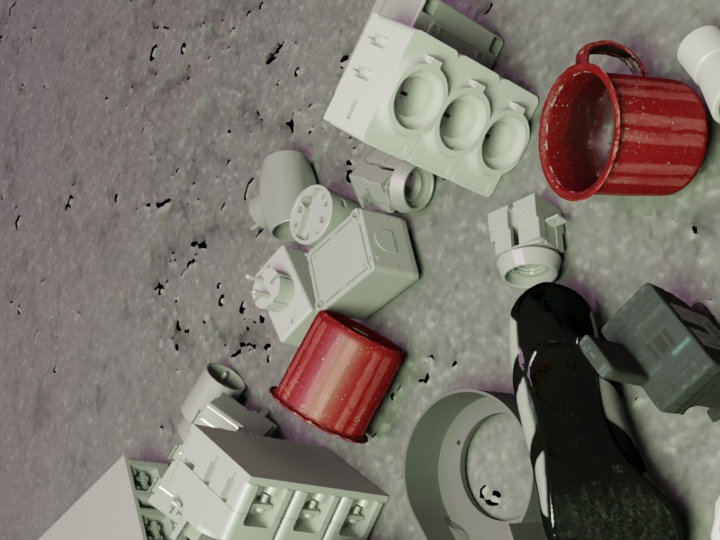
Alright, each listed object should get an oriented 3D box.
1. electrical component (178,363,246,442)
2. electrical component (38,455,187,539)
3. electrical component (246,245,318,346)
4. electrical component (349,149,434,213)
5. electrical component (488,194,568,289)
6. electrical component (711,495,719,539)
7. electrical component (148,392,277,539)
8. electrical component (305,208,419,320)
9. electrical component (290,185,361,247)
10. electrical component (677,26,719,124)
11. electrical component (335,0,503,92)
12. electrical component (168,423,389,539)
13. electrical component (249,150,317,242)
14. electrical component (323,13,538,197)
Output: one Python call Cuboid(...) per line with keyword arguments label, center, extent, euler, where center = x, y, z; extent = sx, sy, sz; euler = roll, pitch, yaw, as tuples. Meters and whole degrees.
Cuboid(label="electrical component", center=(-0.150, 0.135, 1.042), extent=(0.081, 0.043, 0.043), euler=(-57, 45, 15))
Cuboid(label="electrical component", center=(-0.254, 0.284, 1.086), extent=(0.186, 0.060, 0.105), euler=(-44, 50, 27))
Cuboid(label="electrical component", center=(-0.072, 0.021, 0.977), extent=(0.047, 0.076, 0.083), euler=(-47, 49, 25))
Cuboid(label="electrical component", center=(0.030, -0.075, 0.923), extent=(0.055, 0.048, 0.066), euler=(16, 51, 41))
Cuboid(label="electrical component", center=(0.127, -0.019, 0.812), extent=(0.066, 0.048, 0.055), euler=(-25, 53, 38))
Cuboid(label="electrical component", center=(0.260, 0.131, 0.624), extent=(0.100, 0.048, 0.099), euler=(11, 84, 47))
Cuboid(label="electrical component", center=(-0.138, 0.178, 0.988), extent=(0.063, 0.079, 0.121), euler=(35, 106, 7))
Cuboid(label="electrical component", center=(0.000, 0.000, 0.927), extent=(0.096, 0.061, 0.061), euler=(-40, 52, 40))
Cuboid(label="electrical component", center=(-0.028, -0.044, 0.975), extent=(0.055, 0.047, 0.055), euler=(-17, 65, 41))
Cuboid(label="electrical component", center=(0.246, -0.136, 0.733), extent=(0.044, 0.044, 0.065), euler=(-45, 45, 26))
Cuboid(label="electrical component", center=(0.050, -0.167, 0.893), extent=(0.056, 0.109, 0.108), euler=(33, 101, 43))
Cuboid(label="electrical component", center=(-0.066, 0.181, 0.864), extent=(0.089, 0.150, 0.061), euler=(30, 97, 46))
Cuboid(label="electrical component", center=(-0.080, -0.063, 1.036), extent=(0.079, 0.044, 0.077), euler=(-29, 58, 36))
Cuboid(label="electrical component", center=(0.061, -0.124, 0.836), extent=(0.062, 0.150, 0.089), euler=(36, 103, 47))
